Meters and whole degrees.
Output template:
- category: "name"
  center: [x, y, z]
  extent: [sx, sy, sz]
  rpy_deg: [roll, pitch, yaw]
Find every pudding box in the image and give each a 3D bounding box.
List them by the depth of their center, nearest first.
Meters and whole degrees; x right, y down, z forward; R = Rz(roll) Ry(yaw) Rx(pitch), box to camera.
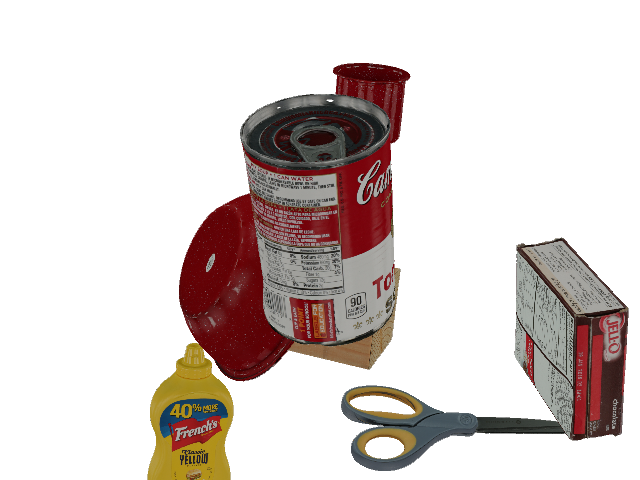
- category: "pudding box"
  center: [0.160, 0.061, 0.691]
  extent: [0.039, 0.090, 0.113]
  rpy_deg: [-7, 24, -9]

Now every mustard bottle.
- category: "mustard bottle"
  center: [-0.150, 0.211, 1.239]
  extent: [0.096, 0.192, 0.058]
  rpy_deg: [0, 15, -16]

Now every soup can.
- category: "soup can"
  center: [0.001, -0.009, 0.506]
  extent: [0.068, 0.102, 0.068]
  rpy_deg: [-3, 33, 2]

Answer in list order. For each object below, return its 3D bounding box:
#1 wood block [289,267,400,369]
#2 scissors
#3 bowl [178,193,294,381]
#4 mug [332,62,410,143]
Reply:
- category: "wood block"
  center: [-0.027, 0.065, 1.182]
  extent: [0.206, 0.091, 0.090]
  rpy_deg: [12, 22, 17]
- category: "scissors"
  center: [0.112, 0.168, 0.902]
  extent: [0.202, 0.016, 0.096]
  rpy_deg: [12, 40, 10]
- category: "bowl"
  center: [-0.063, 0.024, 0.823]
  extent: [0.055, 0.162, 0.162]
  rpy_deg: [22, -11, -30]
- category: "mug"
  center: [0.065, -0.167, 1.298]
  extent: [0.093, 0.081, 0.117]
  rpy_deg: [18, 26, 30]
